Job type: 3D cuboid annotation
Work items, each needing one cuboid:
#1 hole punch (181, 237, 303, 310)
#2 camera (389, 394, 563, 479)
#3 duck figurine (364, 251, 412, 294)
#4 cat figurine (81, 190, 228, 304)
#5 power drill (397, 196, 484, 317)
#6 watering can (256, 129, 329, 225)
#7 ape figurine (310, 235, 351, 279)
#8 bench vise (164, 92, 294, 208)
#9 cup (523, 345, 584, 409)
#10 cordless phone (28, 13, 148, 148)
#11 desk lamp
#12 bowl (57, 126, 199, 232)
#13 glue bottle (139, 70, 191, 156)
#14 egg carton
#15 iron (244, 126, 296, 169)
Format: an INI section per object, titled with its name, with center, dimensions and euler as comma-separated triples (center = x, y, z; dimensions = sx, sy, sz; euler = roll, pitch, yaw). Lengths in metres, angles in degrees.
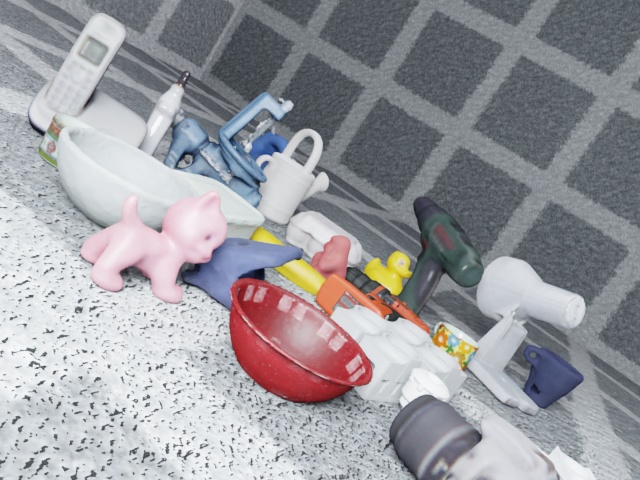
[hole punch]
center = -0.085, 0.026, 0.649
dimensions = 0.101, 0.091, 0.109
euler = 35, 11, 8
[camera]
center = 0.140, 0.198, 0.512
dimensions = 0.144, 0.100, 0.136
euler = 21, 16, -48
[duck figurine]
center = 0.146, 0.062, 1.175
dimensions = 0.078, 0.086, 0.104
euler = 22, 15, -46
[cat figurine]
center = -0.144, -0.007, 0.550
dimensions = 0.128, 0.117, 0.067
euler = 20, 16, -50
[power drill]
center = 0.185, 0.045, 1.035
dimensions = 0.076, 0.208, 0.229
euler = 26, 13, -34
[watering can]
center = -0.056, -0.136, 1.174
dimensions = 0.100, 0.194, 0.173
euler = 38, 12, 23
[ape figurine]
center = 0.016, 0.032, 0.914
dimensions = 0.076, 0.092, 0.078
euler = 35, 11, 11
[bench vise]
center = -0.156, -0.177, 0.995
dimensions = 0.208, 0.219, 0.121
euler = 28, 12, -28
[cup]
center = 0.412, 0.256, 1.063
dimensions = 0.118, 0.095, 0.091
euler = 32, 11, -4
[cordless phone]
center = -0.298, -0.205, 0.799
dimensions = 0.148, 0.185, 0.094
euler = 30, 11, -17
[desk lamp]
center = 0.347, 0.155, 1.004
dimensions = 0.118, 0.213, 0.202
euler = 26, 13, -34
[bowl]
center = -0.224, -0.055, 0.646
dimensions = 0.167, 0.074, 0.167
euler = 32, 11, -6
[glue bottle]
center = -0.253, -0.195, 0.916
dimensions = 0.037, 0.173, 0.078
euler = 29, 11, -21
[egg carton]
center = 0.010, 0.004, 1.080
dimensions = 0.150, 0.069, 0.107
euler = 35, 11, 7
[iron]
center = -0.107, -0.175, 1.338
dimensions = 0.119, 0.141, 0.257
euler = 26, 13, -34
